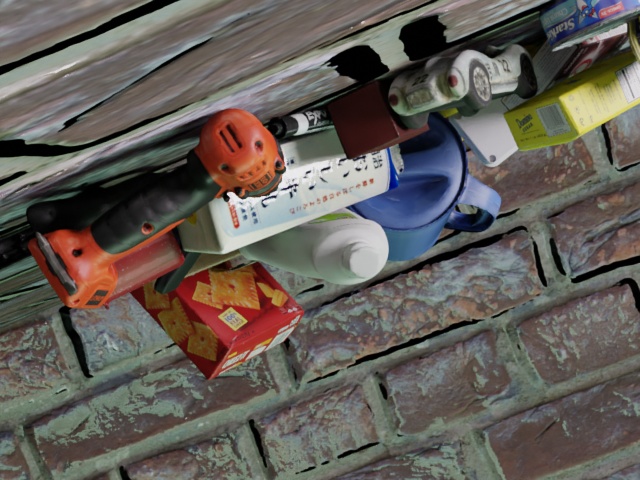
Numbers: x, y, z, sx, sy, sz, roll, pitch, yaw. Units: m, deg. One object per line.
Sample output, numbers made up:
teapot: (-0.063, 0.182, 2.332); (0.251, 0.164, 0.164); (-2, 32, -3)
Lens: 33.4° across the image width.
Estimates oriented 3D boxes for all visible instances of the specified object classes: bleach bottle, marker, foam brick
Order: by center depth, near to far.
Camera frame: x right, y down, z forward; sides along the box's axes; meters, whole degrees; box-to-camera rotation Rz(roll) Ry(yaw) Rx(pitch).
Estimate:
marker: (-0.008, -0.099, 0.896); (0.020, 0.020, 0.120); (-22, 180, 31)
foam brick: (0.050, -0.106, 0.917); (0.051, 0.053, 0.078); (-22, -179, 28)
bleach bottle: (-0.007, 0.001, 1.009); (0.102, 0.068, 0.251); (-11, -168, -15)

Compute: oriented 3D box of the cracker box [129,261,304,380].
cracker box: (-0.145, 0.058, 1.357); (0.163, 0.214, 0.072); (-22, 153, -53)

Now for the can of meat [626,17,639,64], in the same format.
can of meat: (0.304, -0.187, 0.882); (0.084, 0.057, 0.102); (-25, -145, 32)

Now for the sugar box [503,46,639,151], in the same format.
sugar box: (0.263, -0.140, 0.969); (0.176, 0.048, 0.093); (-31, -171, -21)

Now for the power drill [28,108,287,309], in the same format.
power drill: (-0.109, -0.022, 0.784); (0.187, 0.057, 0.184); (-35, 173, 0)

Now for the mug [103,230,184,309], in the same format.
mug: (-0.176, -0.003, 0.953); (0.081, 0.093, 0.117); (-27, -149, -9)

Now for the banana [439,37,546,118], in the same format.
banana: (0.147, -0.153, 1.101); (0.198, 0.037, 0.069); (-22, 180, 34)

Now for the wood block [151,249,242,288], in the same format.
wood block: (-0.101, -0.026, 1.180); (0.206, 0.090, 0.091); (-22, 180, -3)

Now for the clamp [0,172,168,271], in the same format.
clamp: (-0.177, -0.023, 0.839); (0.171, 0.039, 0.120); (-26, -175, -31)

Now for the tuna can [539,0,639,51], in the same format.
tuna can: (0.218, -0.182, 0.844); (0.086, 0.034, 0.086); (-22, 180, 0)

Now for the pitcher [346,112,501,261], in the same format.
pitcher: (0.096, -0.046, 1.162); (0.145, 0.149, 0.243); (-26, 168, -2)

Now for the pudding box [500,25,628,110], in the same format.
pudding box: (0.239, -0.169, 1.038); (0.089, 0.039, 0.114); (-23, 155, -37)

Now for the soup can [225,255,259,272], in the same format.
soup can: (-0.102, -0.019, 1.331); (0.068, 0.102, 0.068); (-22, 180, 0)
